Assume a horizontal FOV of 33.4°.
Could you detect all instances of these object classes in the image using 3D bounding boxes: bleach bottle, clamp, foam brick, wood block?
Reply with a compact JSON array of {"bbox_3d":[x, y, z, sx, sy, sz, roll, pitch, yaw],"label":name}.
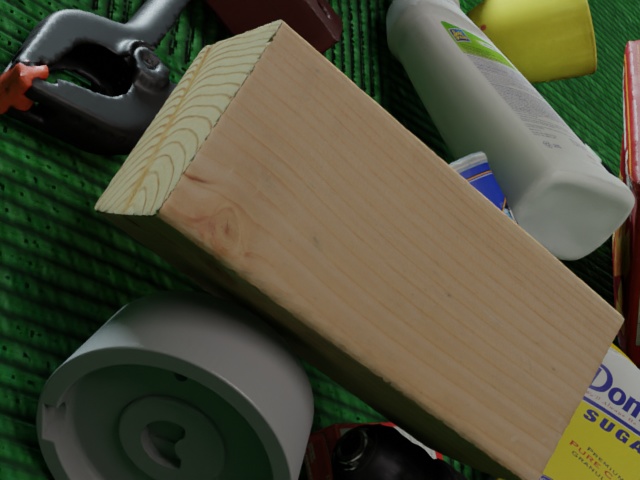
[{"bbox_3d":[0.115,-0.100,0.753,0.102,0.068,0.251,15,36,-39],"label":"bleach bottle"},{"bbox_3d":[-0.099,-0.092,0.555,0.171,0.039,0.120,-1,56,-53],"label":"clamp"},{"bbox_3d":[-0.030,-0.142,0.646,0.078,0.051,0.053,50,20,-17],"label":"foam brick"},{"bbox_3d":[0.020,0.011,0.462,0.206,0.090,0.090,37,76,-23],"label":"wood block"}]

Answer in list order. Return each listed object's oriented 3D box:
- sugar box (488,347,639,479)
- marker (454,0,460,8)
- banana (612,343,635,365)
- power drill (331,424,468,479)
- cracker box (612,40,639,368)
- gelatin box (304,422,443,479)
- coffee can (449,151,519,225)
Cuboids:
[{"bbox_3d":[0.167,0.146,0.661,0.093,0.048,0.175,42,48,9],"label":"sugar box"},{"bbox_3d":[0.113,-0.146,0.859,0.020,0.020,0.121,18,54,-43],"label":"marker"},{"bbox_3d":[0.194,0.098,0.783,0.197,0.037,0.069,23,72,-37],"label":"banana"},{"bbox_3d":[0.050,0.198,0.485,0.184,0.057,0.187,44,49,-32],"label":"power drill"},{"bbox_3d":[0.271,-0.025,0.840,0.213,0.072,0.164,76,18,-46],"label":"cracker box"},{"bbox_3d":[0.033,0.135,0.565,0.089,0.030,0.073,9,62,-47],"label":"gelatin box"},{"bbox_3d":[0.082,0.033,0.631,0.102,0.103,0.140,-22,84,-54],"label":"coffee can"}]
